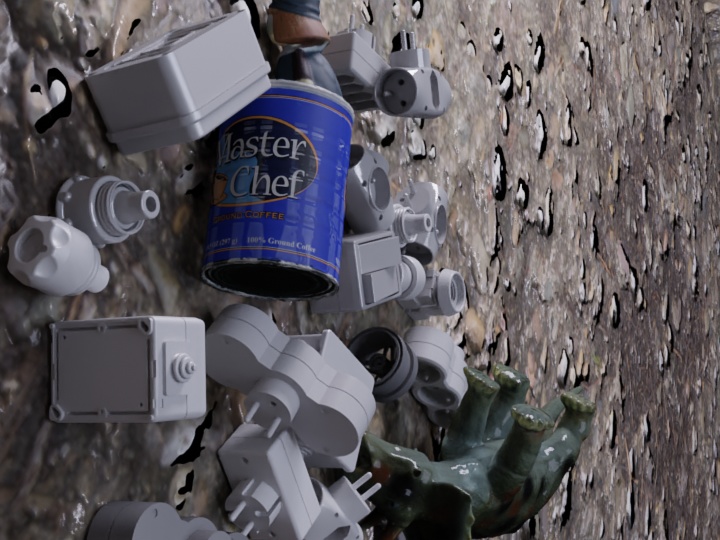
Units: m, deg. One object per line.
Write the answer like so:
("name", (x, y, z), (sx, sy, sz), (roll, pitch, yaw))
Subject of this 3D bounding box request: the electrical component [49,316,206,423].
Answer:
("electrical component", (-0.134, 0.061, 0.658), (0.061, 0.096, 0.061), (8, 79, -62))

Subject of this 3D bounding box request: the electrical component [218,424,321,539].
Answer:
("electrical component", (-0.075, 0.170, 0.803), (0.075, 0.047, 0.083), (-49, 128, -53))

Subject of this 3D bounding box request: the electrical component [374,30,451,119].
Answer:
("electrical component", (0.047, -0.178, 0.980), (0.077, 0.043, 0.079), (-11, 96, -62))

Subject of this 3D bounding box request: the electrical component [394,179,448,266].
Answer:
("electrical component", (0.057, -0.057, 1.077), (0.079, 0.044, 0.077), (66, 32, -50))

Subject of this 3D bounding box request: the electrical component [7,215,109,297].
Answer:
("electrical component", (-0.177, -0.004, 0.645), (0.062, 0.043, 0.043), (37, 55, -56))

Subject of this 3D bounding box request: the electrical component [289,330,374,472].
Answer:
("electrical component", (-0.036, 0.108, 0.884), (0.099, 0.048, 0.099), (52, 43, -46))

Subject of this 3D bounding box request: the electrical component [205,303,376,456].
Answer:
("electrical component", (-0.060, 0.091, 0.780), (0.138, 0.052, 0.073), (36, 42, -3))

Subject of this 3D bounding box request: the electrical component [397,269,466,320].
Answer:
("electrical component", (0.074, 0.024, 1.091), (0.066, 0.055, 0.048), (49, 45, -48))

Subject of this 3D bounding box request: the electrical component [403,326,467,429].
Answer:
("electrical component", (0.086, 0.099, 1.107), (0.138, 0.052, 0.073), (57, 39, -42))

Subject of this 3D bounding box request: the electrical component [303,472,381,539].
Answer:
("electrical component", (-0.018, 0.196, 0.882), (0.079, 0.043, 0.077), (-38, 133, -4))

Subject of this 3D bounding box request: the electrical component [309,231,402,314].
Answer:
("electrical component", (0.000, 0.000, 0.952), (0.096, 0.061, 0.061), (-17, 101, -61))

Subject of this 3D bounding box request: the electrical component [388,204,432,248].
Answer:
("electrical component", (0.037, -0.042, 1.026), (0.048, 0.062, 0.048), (14, 74, -60))

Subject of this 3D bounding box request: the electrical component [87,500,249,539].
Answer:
("electrical component", (-0.108, 0.190, 0.712), (0.138, 0.074, 0.052), (42, 51, -52))

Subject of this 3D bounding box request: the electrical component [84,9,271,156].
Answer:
("electrical component", (-0.120, -0.128, 0.732), (0.113, 0.078, 0.057), (-50, 126, -52))

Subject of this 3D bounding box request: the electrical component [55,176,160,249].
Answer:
("electrical component", (-0.154, -0.038, 0.671), (0.048, 0.062, 0.048), (15, 73, -60))

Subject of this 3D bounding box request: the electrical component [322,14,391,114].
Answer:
("electrical component", (-0.005, -0.196, 0.985), (0.083, 0.047, 0.075), (31, 59, -56))

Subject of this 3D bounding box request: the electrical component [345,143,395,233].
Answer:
("electrical component", (0.004, -0.084, 0.990), (0.077, 0.044, 0.079), (62, 36, -36))

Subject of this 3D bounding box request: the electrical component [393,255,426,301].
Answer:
("electrical component", (0.033, 0.007, 1.030), (0.055, 0.045, 0.045), (8, 79, -62))
